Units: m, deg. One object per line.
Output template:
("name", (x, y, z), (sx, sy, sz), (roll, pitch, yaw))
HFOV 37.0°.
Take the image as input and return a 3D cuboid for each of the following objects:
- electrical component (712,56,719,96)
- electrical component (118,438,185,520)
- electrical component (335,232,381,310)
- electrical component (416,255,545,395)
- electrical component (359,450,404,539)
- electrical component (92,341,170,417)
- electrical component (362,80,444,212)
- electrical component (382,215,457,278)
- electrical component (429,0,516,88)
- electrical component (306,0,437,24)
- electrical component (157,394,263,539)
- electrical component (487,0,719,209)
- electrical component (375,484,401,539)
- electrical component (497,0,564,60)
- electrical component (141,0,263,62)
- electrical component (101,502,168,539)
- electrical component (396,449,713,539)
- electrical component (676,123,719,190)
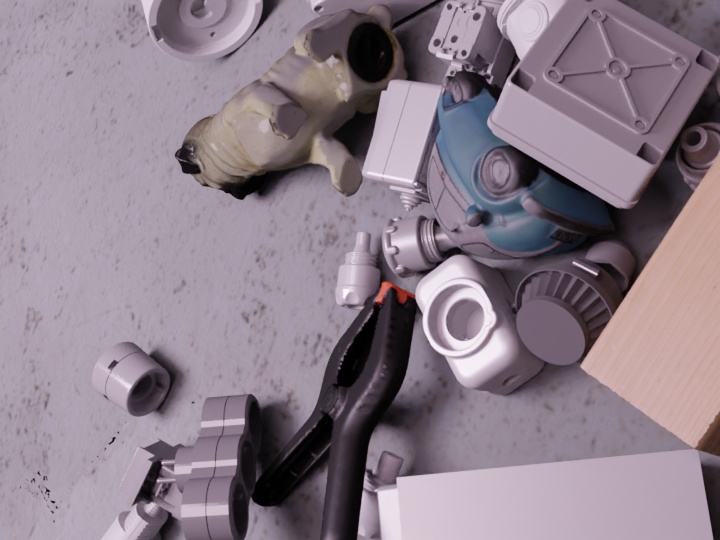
("electrical component", (0.262, -0.126, 0.705), (0.047, 0.055, 0.055), (-28, 63, 30))
("electrical component", (-0.160, 0.177, 0.906), (0.064, 0.081, 0.042), (26, 95, 9))
("electrical component", (0.000, 0.000, 0.865), (0.035, 0.035, 0.061), (-2, 74, 34))
("electrical component", (0.085, 0.039, 0.781), (0.054, 0.059, 0.095), (-38, 59, 21))
("electrical component", (0.013, 0.167, 0.807), (0.043, 0.043, 0.062), (23, 91, 36))
("electrical component", (-0.205, 0.099, 0.968), (0.047, 0.055, 0.055), (30, 95, 32))
("electrical component", (0.044, -0.094, 0.842), (0.061, 0.062, 0.096), (15, 87, 36))
("electrical component", (0.051, -0.022, 0.830), (0.062, 0.048, 0.048), (-12, 71, 24))
("electrical component", (0.089, -0.174, 0.831), (0.042, 0.064, 0.081), (21, 90, 35))
("electrical component", (0.016, -0.248, 0.891), (0.113, 0.078, 0.057), (-23, 63, 28))
("electrical component", (-0.125, 0.158, 0.855), (0.074, 0.052, 0.138), (-6, 38, 9))
("electrical component", (0.156, -0.113, 0.691), (0.109, 0.056, 0.108), (32, 63, 9))
("electrical component", (0.055, 0.198, 0.758), (0.061, 0.062, 0.096), (-15, 70, 31))
("electrical component", (0.145, -0.181, 0.785), (0.080, 0.080, 0.051), (-33, 67, 24))
("electrical component", (-0.150, -0.253, 0.992), (0.108, 0.108, 0.060), (-41, 52, 19))
("electrical component", (-0.197, 0.231, 0.934), (0.043, 0.043, 0.081), (44, 104, 34))
("electrical component", (0.123, 0.178, 0.680), (0.186, 0.060, 0.105), (-7, 73, 8))
("electrical component", (0.229, -0.077, 0.709), (0.048, 0.062, 0.048), (-9, 73, 32))
